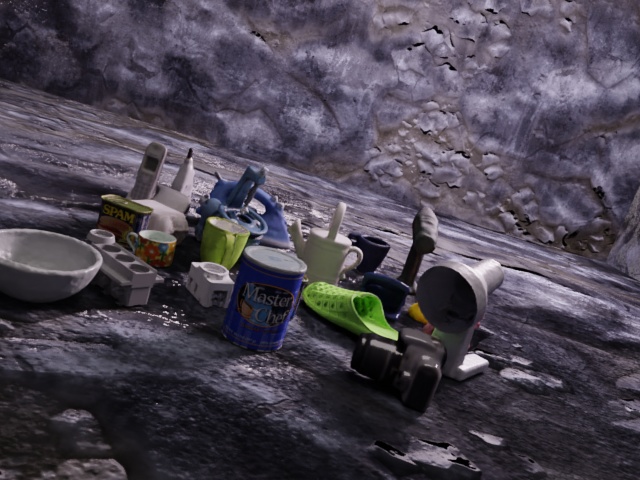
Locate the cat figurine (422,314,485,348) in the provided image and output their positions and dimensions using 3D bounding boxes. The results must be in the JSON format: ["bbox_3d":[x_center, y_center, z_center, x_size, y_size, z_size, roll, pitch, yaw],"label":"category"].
[{"bbox_3d":[0.288,0.160,1.188,0.128,0.118,0.067,10,15,-31],"label":"cat figurine"}]

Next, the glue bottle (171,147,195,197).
[{"bbox_3d":[-0.362,-0.163,1.527,0.037,0.173,0.078,20,13,10],"label":"glue bottle"}]

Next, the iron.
[{"bbox_3d":[-0.181,-0.078,1.490,0.258,0.141,0.118,17,13,-3],"label":"iron"}]

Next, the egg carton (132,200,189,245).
[{"bbox_3d":[-0.365,-0.040,1.246,0.150,0.069,0.107,23,14,22],"label":"egg carton"}]

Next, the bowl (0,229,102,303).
[{"bbox_3d":[-0.408,0.045,0.828,0.167,0.075,0.167,17,13,-4],"label":"bowl"}]

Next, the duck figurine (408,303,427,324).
[{"bbox_3d":[0.258,0.143,1.290,0.105,0.086,0.077,13,14,-21],"label":"duck figurine"}]

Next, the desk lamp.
[{"bbox_3d":[0.251,0.135,1.029,0.117,0.213,0.204,27,16,35],"label":"desk lamp"}]

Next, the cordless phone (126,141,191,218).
[{"bbox_3d":[-0.369,-0.127,1.342,0.147,0.185,0.094,19,13,7],"label":"cordless phone"}]

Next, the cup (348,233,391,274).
[{"bbox_3d":[0.118,0.038,1.514,0.117,0.095,0.092,21,13,15],"label":"cup"}]

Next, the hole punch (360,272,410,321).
[{"bbox_3d":[0.135,0.112,1.243,0.108,0.091,0.101,19,13,6],"label":"hole punch"}]

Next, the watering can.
[{"bbox_3d":[0.012,0.005,1.288,0.173,0.194,0.100,13,14,-21],"label":"watering can"}]

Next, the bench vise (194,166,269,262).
[{"bbox_3d":[-0.199,-0.077,1.287,0.207,0.220,0.122,22,14,16],"label":"bench vise"}]

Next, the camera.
[{"bbox_3d":[0.125,0.183,0.916,0.136,0.101,0.143,19,13,3],"label":"camera"}]

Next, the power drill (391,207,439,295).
[{"bbox_3d":[0.250,0.026,1.486,0.075,0.208,0.229,18,13,1],"label":"power drill"}]
